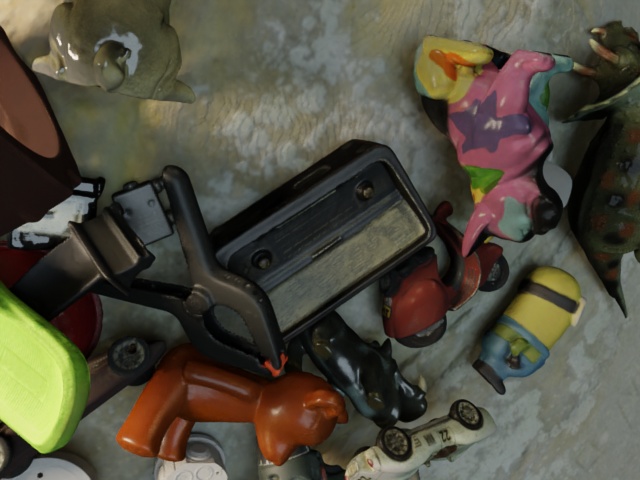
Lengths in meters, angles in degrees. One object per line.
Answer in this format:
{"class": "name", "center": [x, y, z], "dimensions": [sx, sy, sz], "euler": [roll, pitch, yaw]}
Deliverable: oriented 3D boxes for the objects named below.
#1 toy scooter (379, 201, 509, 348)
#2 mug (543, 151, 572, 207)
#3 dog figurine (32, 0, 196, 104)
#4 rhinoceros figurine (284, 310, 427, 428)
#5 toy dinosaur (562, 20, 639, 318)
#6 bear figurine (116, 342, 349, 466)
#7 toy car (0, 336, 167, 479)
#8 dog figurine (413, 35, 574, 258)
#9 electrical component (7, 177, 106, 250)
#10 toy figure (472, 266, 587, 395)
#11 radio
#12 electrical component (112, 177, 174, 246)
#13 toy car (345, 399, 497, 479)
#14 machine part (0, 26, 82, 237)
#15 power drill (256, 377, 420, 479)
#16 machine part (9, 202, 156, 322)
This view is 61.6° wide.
{"class": "toy scooter", "center": [0.138, 0.034, 0.641], "dimensions": [0.184, 0.075, 0.135], "euler": [-33, 113, -13]}
{"class": "mug", "center": [0.258, -0.077, 0.660], "dimensions": [0.107, 0.081, 0.109], "euler": [5, 96, -34]}
{"class": "dog figurine", "center": [-0.149, -0.214, 0.420], "dimensions": [0.121, 0.173, 0.190], "euler": [3, 110, -32]}
{"class": "rhinoceros figurine", "center": [0.045, 0.153, 0.625], "dimensions": [0.190, 0.112, 0.073], "euler": [42, 121, -11]}
{"class": "toy dinosaur", "center": [0.384, -0.068, 0.689], "dimensions": [0.192, 0.131, 0.404], "euler": [1, 108, -8]}
{"class": "bear figurine", "center": [-0.076, 0.181, 0.543], "dimensions": [0.196, 0.120, 0.132], "euler": [19, 68, 10]}
{"class": "toy car", "center": [-0.238, 0.153, 0.509], "dimensions": [0.202, 0.089, 0.053], "euler": [-37, 79, -22]}
{"class": "dog figurine", "center": [0.174, -0.096, 0.578], "dimensions": [0.108, 0.192, 0.219], "euler": [-21, 125, -56]}
{"class": "electrical component", "center": [-0.261, -0.028, 0.489], "dimensions": [0.119, 0.048, 0.074], "euler": [4, 102, -21]}
{"class": "toy figure", "center": [0.275, 0.116, 0.711], "dimensions": [0.180, 0.082, 0.089], "euler": [-45, 116, -2]}
{"class": "radio", "center": [-0.001, -0.002, 0.579], "dimensions": [0.229, 0.073, 0.131], "euler": [-34, 113, -9]}
{"class": "electrical component", "center": [-0.177, -0.028, 0.535], "dimensions": [0.094, 0.021, 0.063], "euler": [-25, 111, -12]}
{"class": "toy car", "center": [0.117, 0.235, 0.615], "dimensions": [0.202, 0.056, 0.073], "euler": [-6, 145, -35]}
{"class": "machine part", "center": [-0.268, -0.110, 0.364], "dimensions": [0.087, 0.201, 0.201], "euler": [-32, 68, -3]}
{"class": "power drill", "center": [0.027, 0.273, 0.635], "dimensions": [0.207, 0.086, 0.232], "euler": [6, 65, -36]}
{"class": "machine part", "center": [-0.214, 0.033, 0.460], "dimensions": [0.139, 0.039, 0.084], "euler": [-37, 73, -7]}
